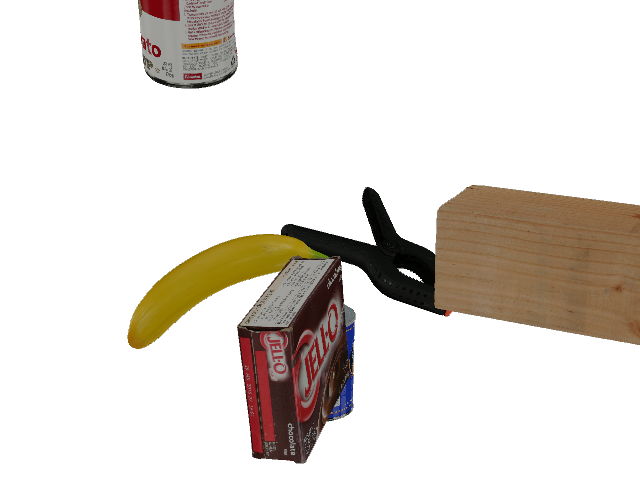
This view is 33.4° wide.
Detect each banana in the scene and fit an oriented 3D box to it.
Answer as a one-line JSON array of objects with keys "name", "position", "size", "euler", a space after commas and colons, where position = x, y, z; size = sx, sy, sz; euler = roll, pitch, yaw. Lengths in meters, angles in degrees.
[{"name": "banana", "position": [-0.090, 0.038, 0.916], "size": [0.198, 0.069, 0.037], "euler": [-22, 31, 11]}]

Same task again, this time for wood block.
[{"name": "wood block", "position": [0.205, 0.018, 0.872], "size": [0.206, 0.090, 0.090], "euler": [9, 20, 27]}]

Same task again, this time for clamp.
[{"name": "clamp", "position": [0.066, 0.019, 1.237], "size": [0.164, 0.036, 0.210], "euler": [-20, 50, -38]}]

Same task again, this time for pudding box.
[{"name": "pudding box", "position": [-0.014, 0.070, 0.665], "size": [0.039, 0.090, 0.113], "euler": [2, 22, 14]}]

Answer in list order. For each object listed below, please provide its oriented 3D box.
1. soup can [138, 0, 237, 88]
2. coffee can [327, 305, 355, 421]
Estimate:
[{"name": "soup can", "position": [-0.089, -0.163, 0.721], "size": [0.068, 0.102, 0.068], "euler": [1, 36, -1]}, {"name": "coffee can", "position": [-0.003, 0.166, 1.484], "size": [0.103, 0.140, 0.103], "euler": [0, 17, 0]}]
